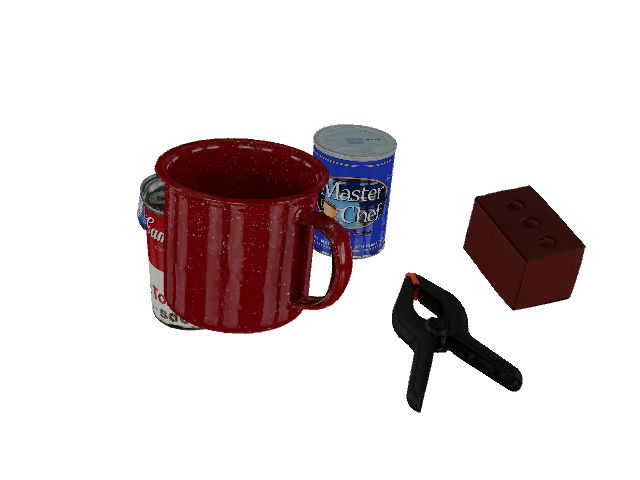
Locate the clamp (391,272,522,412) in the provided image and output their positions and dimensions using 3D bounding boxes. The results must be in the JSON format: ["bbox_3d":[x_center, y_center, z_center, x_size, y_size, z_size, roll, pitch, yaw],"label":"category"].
[{"bbox_3d":[0.132,0.101,1.093,0.120,0.171,0.039,1,-44,-14],"label":"clamp"}]

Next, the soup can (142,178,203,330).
[{"bbox_3d":[-0.099,0.009,0.817,0.068,0.102,0.068,1,30,-1],"label":"soup can"}]

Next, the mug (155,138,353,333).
[{"bbox_3d":[-0.034,0.001,0.578,0.117,0.081,0.093,18,28,26],"label":"mug"}]

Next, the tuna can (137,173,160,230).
[{"bbox_3d":[-0.132,-0.032,1.027,0.086,0.034,0.086,10,29,-6],"label":"tuna can"}]

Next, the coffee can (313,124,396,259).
[{"bbox_3d":[0.037,-0.062,1.336,0.103,0.140,0.103,4,27,-2],"label":"coffee can"}]

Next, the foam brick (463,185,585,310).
[{"bbox_3d":[0.151,0.005,0.800,0.052,0.051,0.078,-12,44,-23],"label":"foam brick"}]
